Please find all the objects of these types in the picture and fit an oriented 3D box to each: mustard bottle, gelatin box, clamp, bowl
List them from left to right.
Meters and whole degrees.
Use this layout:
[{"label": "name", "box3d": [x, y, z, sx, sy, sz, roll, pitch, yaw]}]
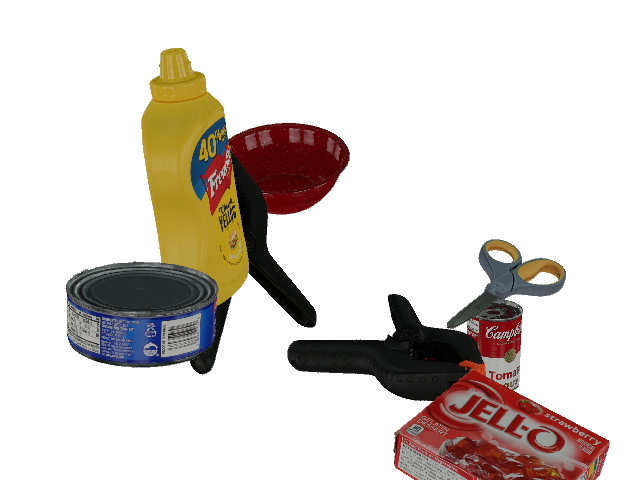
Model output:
[{"label": "mustard bottle", "box3d": [-0.097, -0.050, 0.811, 0.058, 0.191, 0.096, 1, 24, 18]}, {"label": "clamp", "box3d": [-0.073, 0.010, 1.020, 0.036, 0.210, 0.164, -8, 0, 41]}, {"label": "bowl", "box3d": [-0.045, -0.078, 1.276, 0.162, 0.055, 0.162, -2, 35, 1]}, {"label": "clamp", "box3d": [0.055, 0.089, 0.816, 0.120, 0.039, 0.172, -26, 22, -20]}, {"label": "gelatin box", "box3d": [0.095, 0.112, 0.565, 0.089, 0.030, 0.073, 27, 39, 32]}]

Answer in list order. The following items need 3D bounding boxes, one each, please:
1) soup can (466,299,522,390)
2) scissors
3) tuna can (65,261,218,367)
[{"label": "soup can", "box3d": [0.216, 0.132, 1.334, 0.068, 0.102, 0.068, -1, 18, 0]}, {"label": "scissors", "box3d": [0.157, 0.037, 1.015, 0.201, 0.016, 0.096, -11, 38, -41]}, {"label": "tuna can", "box3d": [-0.102, 0.041, 0.610, 0.086, 0.034, 0.086, 3, 17, -1]}]
